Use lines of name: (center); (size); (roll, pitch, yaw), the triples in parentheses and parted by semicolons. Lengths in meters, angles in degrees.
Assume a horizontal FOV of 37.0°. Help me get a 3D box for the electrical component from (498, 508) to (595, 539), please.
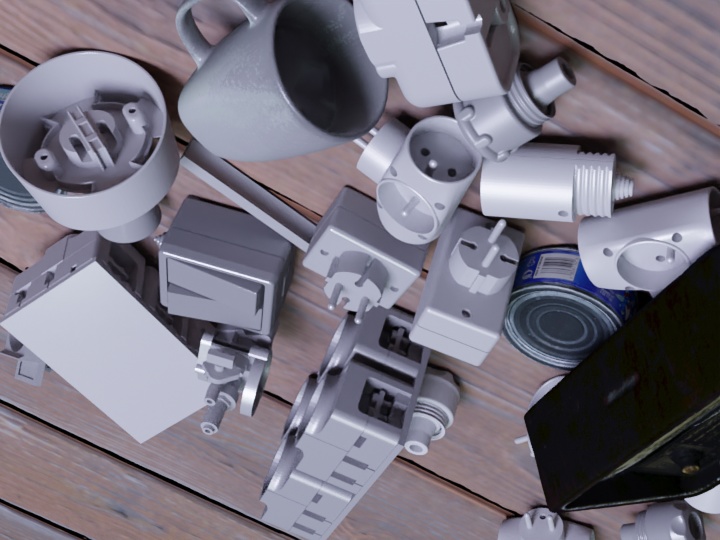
electrical component: (0.155, 0.227, 0.907); (0.077, 0.043, 0.079); (2, 138, 20)

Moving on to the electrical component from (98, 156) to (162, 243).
electrical component: (-0.157, -0.052, 0.707); (0.045, 0.045, 0.055); (11, 140, 10)

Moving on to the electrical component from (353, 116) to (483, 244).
electrical component: (0.025, -0.061, 0.620); (0.079, 0.044, 0.077); (38, 155, 6)

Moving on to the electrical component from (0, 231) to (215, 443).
electrical component: (-0.176, 0.046, 0.799); (0.089, 0.061, 0.150); (-31, 123, 15)

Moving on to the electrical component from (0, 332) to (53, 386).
electrical component: (-0.239, 0.049, 0.836); (0.064, 0.081, 0.042); (13, 176, -37)

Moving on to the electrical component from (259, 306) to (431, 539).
electrical component: (-0.015, 0.114, 0.795); (0.060, 0.105, 0.186); (24, 141, -5)

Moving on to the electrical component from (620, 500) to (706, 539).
electrical component: (0.237, 0.206, 0.849); (0.062, 0.043, 0.043); (-21, 127, 40)

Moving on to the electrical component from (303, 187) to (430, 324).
electrical component: (0.000, 0.000, 0.679); (0.066, 0.076, 0.047); (27, 140, -10)

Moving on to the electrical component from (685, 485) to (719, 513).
electrical component: (0.256, 0.137, 0.765); (0.044, 0.044, 0.065); (12, 135, 9)

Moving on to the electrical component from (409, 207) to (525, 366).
electrical component: (0.071, -0.001, 0.642); (0.047, 0.083, 0.075); (21, 144, -2)

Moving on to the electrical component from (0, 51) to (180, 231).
electrical component: (-0.159, -0.075, 0.643); (0.099, 0.099, 0.064); (6, 145, 16)

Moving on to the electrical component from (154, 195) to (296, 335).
electrical component: (-0.097, -0.002, 0.729); (0.096, 0.061, 0.061); (16, 141, 4)

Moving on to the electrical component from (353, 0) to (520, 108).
electrical component: (0.035, -0.130, 0.532); (0.059, 0.053, 0.095); (-5, 135, 27)

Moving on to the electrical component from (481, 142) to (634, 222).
electrical component: (0.112, -0.049, 0.603); (0.081, 0.043, 0.043); (5, 139, 17)

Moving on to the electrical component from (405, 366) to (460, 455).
electrical component: (0.048, 0.106, 0.794); (0.043, 0.062, 0.043); (12, 141, 10)

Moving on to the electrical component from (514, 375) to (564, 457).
electrical component: (0.149, 0.121, 0.785); (0.077, 0.044, 0.079); (40, 136, -24)

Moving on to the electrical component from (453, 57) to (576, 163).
electrical component: (0.084, -0.089, 0.568); (0.062, 0.048, 0.048); (-29, 121, 32)

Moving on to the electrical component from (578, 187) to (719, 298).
electrical component: (0.178, -0.006, 0.625); (0.077, 0.044, 0.079); (-13, 132, 33)
